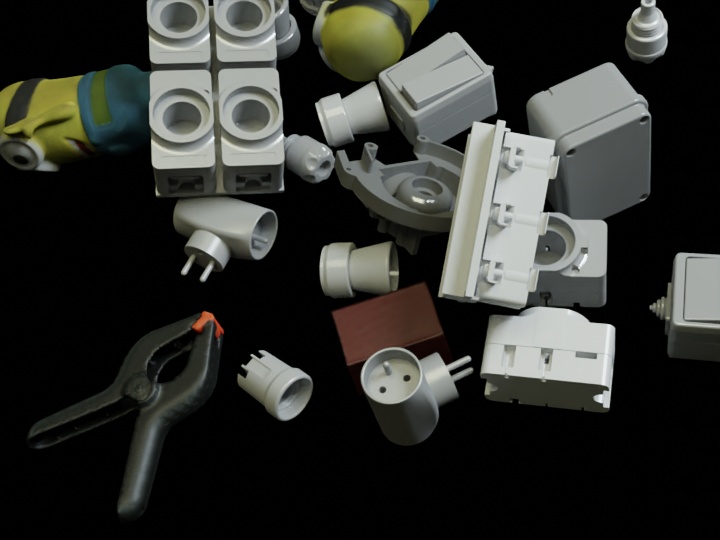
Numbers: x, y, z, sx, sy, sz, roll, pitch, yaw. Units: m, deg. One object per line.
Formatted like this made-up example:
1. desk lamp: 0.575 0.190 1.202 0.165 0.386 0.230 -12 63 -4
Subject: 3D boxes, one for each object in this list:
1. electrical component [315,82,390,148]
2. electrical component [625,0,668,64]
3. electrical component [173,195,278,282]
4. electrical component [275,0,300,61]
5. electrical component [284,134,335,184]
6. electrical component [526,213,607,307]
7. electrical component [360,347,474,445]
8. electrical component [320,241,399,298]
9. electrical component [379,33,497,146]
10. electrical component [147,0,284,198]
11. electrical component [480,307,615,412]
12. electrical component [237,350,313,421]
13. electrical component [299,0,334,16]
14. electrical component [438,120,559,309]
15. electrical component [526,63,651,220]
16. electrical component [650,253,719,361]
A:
1. electrical component: -0.006 -0.134 0.934 0.055 0.045 0.045 -18 57 2
2. electrical component: 0.243 -0.205 0.910 0.035 0.061 0.035 -6 58 9
3. electrical component: -0.121 -0.025 0.895 0.077 0.043 0.079 18 65 22
4. electrical component: -0.082 -0.229 1.002 0.045 0.055 0.045 -6 59 9
5. electrical component: -0.052 -0.101 0.931 0.061 0.035 0.035 34 72 30
6. electrical component: 0.142 -0.007 0.818 0.089 0.055 0.050 1 60 13
7. electrical component: 0.045 0.084 0.773 0.079 0.077 0.044 -25 57 -3
8. electrical component: 0.000 0.000 0.852 0.055 0.045 0.045 -1 59 13
9. electrical component: 0.072 -0.156 0.920 0.096 0.061 0.061 -30 58 -6
10. electrical component: -0.122 -0.159 0.900 0.105 0.060 0.186 -3 68 -7
11. electrical component: 0.137 0.064 0.779 0.089 0.050 0.055 5 61 15
12. electrical component: -0.065 0.087 0.819 0.046 0.040 0.040 30 70 33
13. electrical component: -0.025 -0.283 1.024 0.080 0.051 0.080 -6 59 10
14. electrical component: 0.098 -0.036 0.762 0.063 0.078 0.121 11 86 2
15. electrical component: 0.178 -0.091 0.826 0.078 0.113 0.057 -24 55 -2
16. electrical component: 0.257 0.026 0.768 0.096 0.061 0.061 4 61 15
